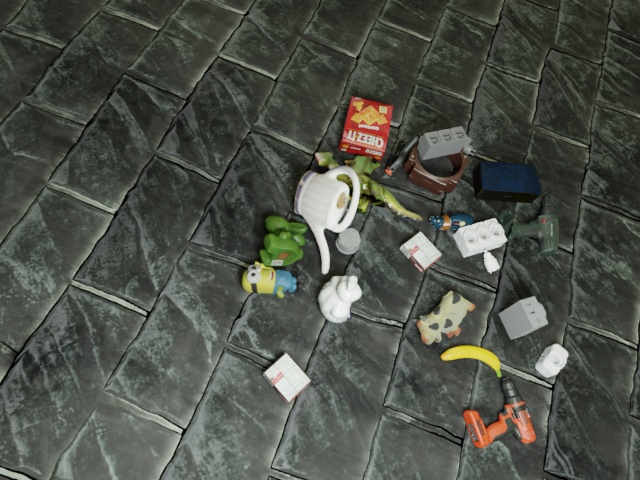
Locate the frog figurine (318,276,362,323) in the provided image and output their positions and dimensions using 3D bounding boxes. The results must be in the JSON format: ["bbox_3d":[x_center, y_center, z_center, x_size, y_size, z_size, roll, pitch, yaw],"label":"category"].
[{"bbox_3d":[0.059,0.171,1.545,0.122,0.156,0.140,8,64,-4],"label":"frog figurine"}]

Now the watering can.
[{"bbox_3d":[0.005,-0.084,1.673,0.226,0.104,0.346,25,98,33],"label":"watering can"}]

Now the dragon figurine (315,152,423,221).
[{"bbox_3d":[0.167,-0.207,1.791,0.409,0.119,0.248,17,54,-10],"label":"dragon figurine"}]
